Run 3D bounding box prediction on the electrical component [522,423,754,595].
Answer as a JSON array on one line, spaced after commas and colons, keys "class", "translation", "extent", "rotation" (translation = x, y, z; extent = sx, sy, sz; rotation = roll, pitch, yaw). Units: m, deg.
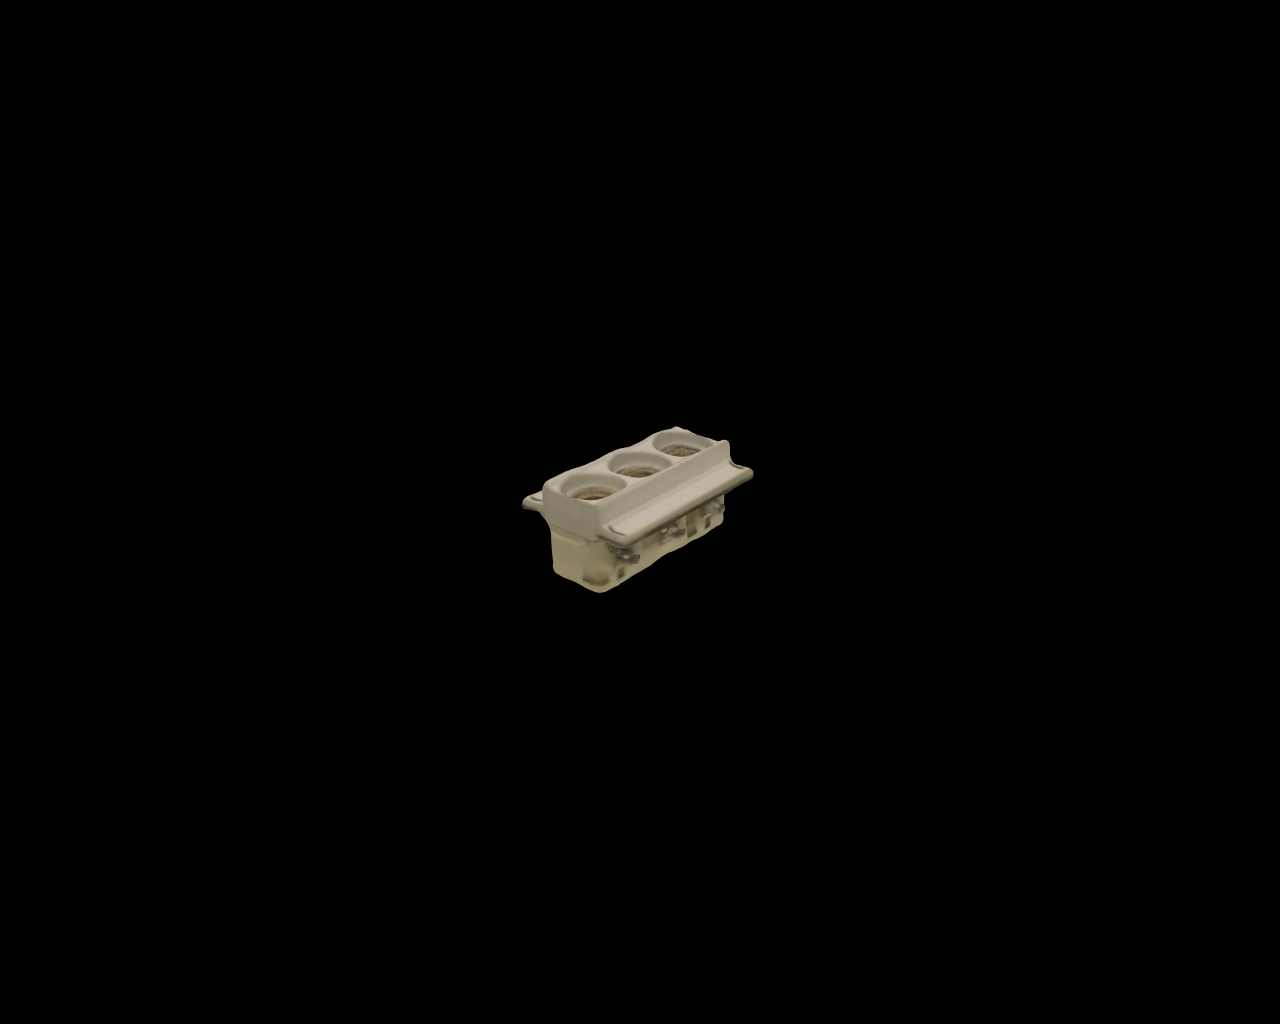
[{"class": "electrical component", "translation": [0.001, -0.003, 0.650], "extent": [0.079, 0.063, 0.121], "rotation": [21, 33, 36]}]
